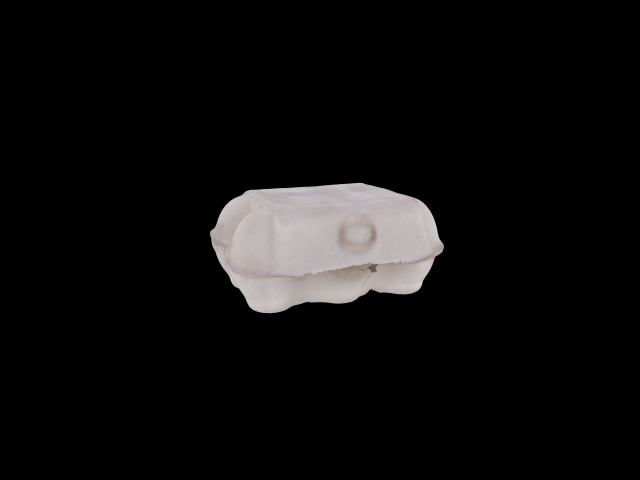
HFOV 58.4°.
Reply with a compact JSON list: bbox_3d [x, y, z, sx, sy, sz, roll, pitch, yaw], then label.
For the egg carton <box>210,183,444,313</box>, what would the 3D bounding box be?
[{"bbox_3d":[0.004,0.001,0.400,0.151,0.069,0.107,-6,15,-22],"label":"egg carton"}]
